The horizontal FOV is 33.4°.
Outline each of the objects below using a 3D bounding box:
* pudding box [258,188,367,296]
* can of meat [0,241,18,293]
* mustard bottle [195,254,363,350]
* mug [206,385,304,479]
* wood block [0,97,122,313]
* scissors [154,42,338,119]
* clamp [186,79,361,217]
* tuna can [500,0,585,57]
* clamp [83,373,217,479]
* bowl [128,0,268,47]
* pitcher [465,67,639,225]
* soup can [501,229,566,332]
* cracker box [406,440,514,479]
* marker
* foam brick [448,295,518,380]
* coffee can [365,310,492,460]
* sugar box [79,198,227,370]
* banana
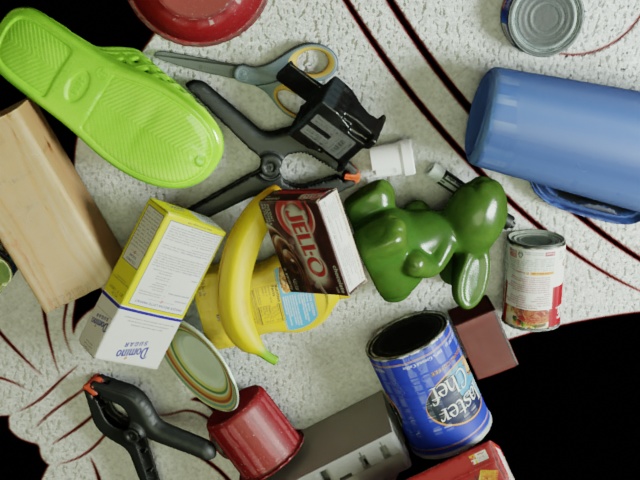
[{"bbox_3d":[-0.007,0.001,1.123,0.039,0.090,0.113,-37,116,-37],"label":"pudding box"},{"bbox_3d":[-0.375,0.010,1.165,0.102,0.084,0.057,40,102,-14],"label":"can of meat"},{"bbox_3d":[-0.042,0.061,1.213,0.191,0.058,0.096,-12,110,1],"label":"mustard bottle"},{"bbox_3d":[-0.087,0.228,1.258,0.117,0.093,0.081,-24,106,43],"label":"mug"},{"bbox_3d":[-0.303,-0.039,1.150,0.090,0.091,0.206,-26,107,4],"label":"wood block"},{"bbox_3d":[-0.068,-0.194,1.150,0.201,0.016,0.096,26,106,-12],"label":"scissors"},{"bbox_3d":[-0.060,-0.093,1.174,0.210,0.036,0.164,0,107,-3],"label":"clamp"},{"bbox_3d":[0.239,-0.240,1.144,0.086,0.034,0.086,-1,108,-3],"label":"tuna can"},{"bbox_3d":[-0.203,0.221,1.253,0.120,0.039,0.171,-32,102,21],"label":"clamp"},{"bbox_3d":[-0.128,-0.276,1.101,0.162,0.055,0.162,-1,108,-3],"label":"bowl"},{"bbox_3d":[0.282,-0.101,1.151,0.242,0.145,0.149,12,95,-3],"label":"pitcher"},{"bbox_3d":[0.244,0.045,1.219,0.068,0.068,0.102,-1,107,-3],"label":"soup can"},{"bbox_3d":[0.141,0.296,1.221,0.164,0.213,0.072,-26,74,5],"label":"cracker box"},{"bbox_3d":[0.173,-0.048,1.210,0.121,0.020,0.020,33,103,-13],"label":"marker"},{"bbox_3d":[0.190,0.114,1.247,0.051,0.053,0.078,-24,107,4],"label":"foam brick"},{"bbox_3d":[0.126,0.167,1.233,0.103,0.103,0.140,-24,108,4],"label":"coffee can"},{"bbox_3d":[-0.179,0.049,1.144,0.093,0.048,0.176,20,103,-48],"label":"sugar box"},{"bbox_3d":[-0.078,0.038,1.163,0.069,0.037,0.198,0,95,-18],"label":"banana"}]
